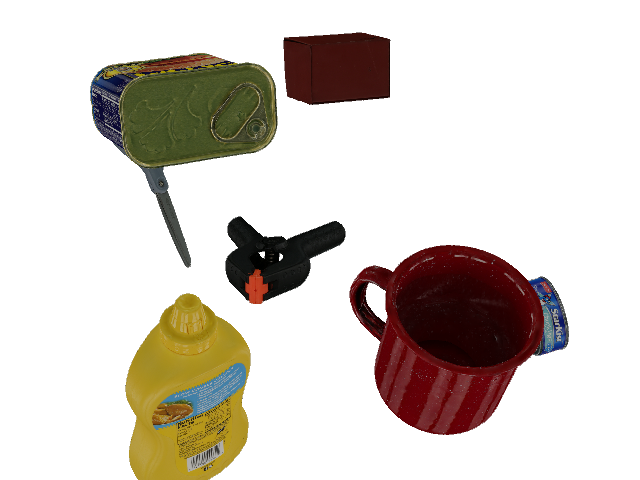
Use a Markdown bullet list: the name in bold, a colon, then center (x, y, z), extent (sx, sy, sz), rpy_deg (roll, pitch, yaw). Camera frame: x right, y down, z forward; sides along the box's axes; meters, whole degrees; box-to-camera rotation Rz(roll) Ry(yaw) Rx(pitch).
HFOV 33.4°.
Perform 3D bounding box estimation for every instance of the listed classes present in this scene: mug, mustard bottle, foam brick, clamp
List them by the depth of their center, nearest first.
- **mug**: center (0.068, 0.058, 0.645), extent (0.117, 0.081, 0.093), rpy_deg (29, 52, 15)
- **mustard bottle**: center (-0.098, 0.109, 0.798), extent (0.096, 0.192, 0.058), rpy_deg (-23, 53, -26)
- **foam brick**: center (0.014, -0.147, 0.907), extent (0.078, 0.051, 0.053), rpy_deg (-9, 20, -25)
- **clamp**: center (-0.054, 0.013, 1.026), extent (0.120, 0.039, 0.171), rpy_deg (0, 18, 19)

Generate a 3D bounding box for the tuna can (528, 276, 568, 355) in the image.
- **tuna can**: center (0.247, 0.086, 1.208), extent (0.033, 0.086, 0.086), rpy_deg (-15, 2, -8)

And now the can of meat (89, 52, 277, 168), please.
- **can of meat**: center (-0.091, -0.088, 0.689), extent (0.102, 0.057, 0.084), rpy_deg (-12, 20, -24)

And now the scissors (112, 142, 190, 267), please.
- **scissors**: center (-0.172, -0.078, 1.189), extent (0.016, 0.201, 0.096), rpy_deg (-16, 20, 45)
